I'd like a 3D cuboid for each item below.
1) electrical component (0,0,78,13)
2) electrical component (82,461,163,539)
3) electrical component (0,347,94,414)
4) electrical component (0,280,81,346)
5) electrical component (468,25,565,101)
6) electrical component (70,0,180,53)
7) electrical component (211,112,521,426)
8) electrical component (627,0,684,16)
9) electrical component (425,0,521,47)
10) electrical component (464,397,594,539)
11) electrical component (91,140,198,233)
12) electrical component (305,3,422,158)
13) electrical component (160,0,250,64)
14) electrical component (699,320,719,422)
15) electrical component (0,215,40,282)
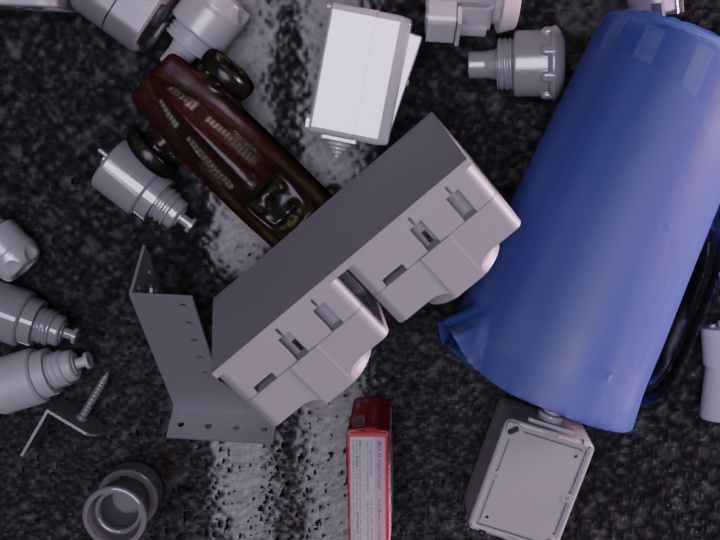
[{"bbox_3d":[-0.233,-0.200,0.699,0.095,0.053,0.059,3,100,3],"label":"electrical component"},{"bbox_3d":[-0.166,0.163,0.757,0.045,0.055,0.045,1,100,3],"label":"electrical component"},{"bbox_3d":[-0.225,0.073,0.753,0.078,0.040,0.040,-17,98,6],"label":"electrical component"},{"bbox_3d":[-0.233,0.034,0.746,0.078,0.040,0.040,19,100,0],"label":"electrical component"},{"bbox_3d":[0.102,-0.133,0.697,0.062,0.048,0.048,1,100,10],"label":"electrical component"},{"bbox_3d":[-0.141,-0.197,0.694,0.059,0.053,0.095,36,100,-3],"label":"electrical component"},{"bbox_3d":[0.000,0.000,0.648,0.186,0.105,0.060,-40,111,9],"label":"electrical component"},{"bbox_3d":[0.187,-0.185,0.685,0.040,0.040,0.046,-9,104,5],"label":"electrical component"},{"bbox_3d":[0.071,-0.180,0.680,0.057,0.058,0.078,3,65,0],"label":"electrical component"},{"bbox_3d":[0.115,0.131,0.732,0.062,0.061,0.096,18,101,-2],"label":"electrical component"},{"bbox_3d":[-0.144,-0.054,0.726,0.078,0.040,0.040,38,100,-4],"label":"electrical component"},{"bbox_3d":[0.003,-0.118,0.695,0.061,0.061,0.096,11,100,1],"label":"electrical component"},{"bbox_3d":[-0.106,-0.157,0.705,0.043,0.043,0.062,40,101,-4],"label":"electrical component"},{"bbox_3d":[0.249,0.066,0.724,0.044,0.044,0.065,-5,95,4],"label":"electrical component"},{"bbox_3d":[-0.252,-0.023,0.741,0.035,0.035,0.061,-43,92,9],"label":"electrical component"}]
